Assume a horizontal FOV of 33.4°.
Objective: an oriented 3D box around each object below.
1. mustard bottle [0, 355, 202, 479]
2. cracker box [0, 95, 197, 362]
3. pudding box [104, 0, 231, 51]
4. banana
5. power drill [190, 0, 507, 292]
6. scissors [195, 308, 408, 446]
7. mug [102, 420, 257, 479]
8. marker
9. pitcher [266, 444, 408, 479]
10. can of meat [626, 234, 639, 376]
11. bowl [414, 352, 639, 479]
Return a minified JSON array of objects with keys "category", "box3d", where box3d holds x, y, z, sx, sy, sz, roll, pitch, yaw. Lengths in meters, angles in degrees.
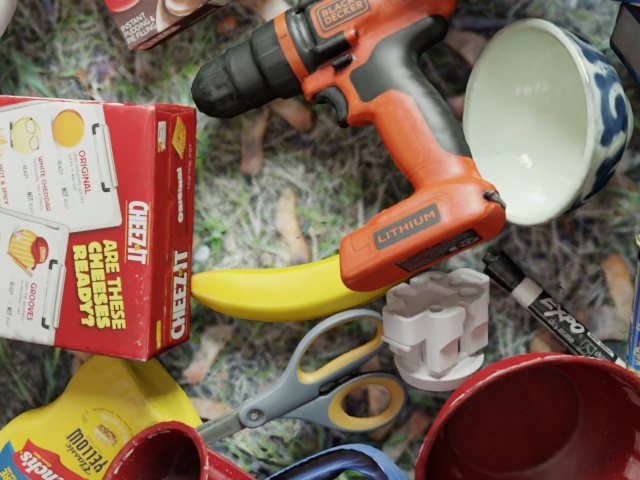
[{"category":"mustard bottle","box3d":[-0.182,0.160,0.765,0.192,0.058,0.096,-38,95,16]},{"category":"cracker box","box3d":[-0.193,-0.016,0.726,0.214,0.072,0.164,6,99,20]},{"category":"pudding box","box3d":[-0.097,-0.191,0.706,0.114,0.039,0.090,-27,91,16]},{"category":"banana","box3d":[0.006,0.016,0.712,0.198,0.037,0.069,-27,83,16]},{"category":"power drill","box3d":[0.020,-0.067,0.661,0.185,0.057,0.188,-25,73,17]},{"category":"scissors","box3d":[-0.026,0.125,0.719,0.202,0.016,0.096,-40,109,8]},{"category":"mug","box3d":[-0.092,0.181,0.680,0.117,0.093,0.081,-39,131,10]},{"category":"marker","box3d":[0.152,0.051,0.689,0.121,0.020,0.020,43,105,6]},{"category":"pitcher","box3d":[-0.019,0.254,0.709,0.243,0.149,0.145,-26,122,19]},{"category":"can of meat","box3d":[0.240,0.045,0.647,0.102,0.057,0.084,6,101,13]},{"category":"bowl","box3d":[0.131,0.128,0.667,0.162,0.055,0.162,-4,116,-8]}]
